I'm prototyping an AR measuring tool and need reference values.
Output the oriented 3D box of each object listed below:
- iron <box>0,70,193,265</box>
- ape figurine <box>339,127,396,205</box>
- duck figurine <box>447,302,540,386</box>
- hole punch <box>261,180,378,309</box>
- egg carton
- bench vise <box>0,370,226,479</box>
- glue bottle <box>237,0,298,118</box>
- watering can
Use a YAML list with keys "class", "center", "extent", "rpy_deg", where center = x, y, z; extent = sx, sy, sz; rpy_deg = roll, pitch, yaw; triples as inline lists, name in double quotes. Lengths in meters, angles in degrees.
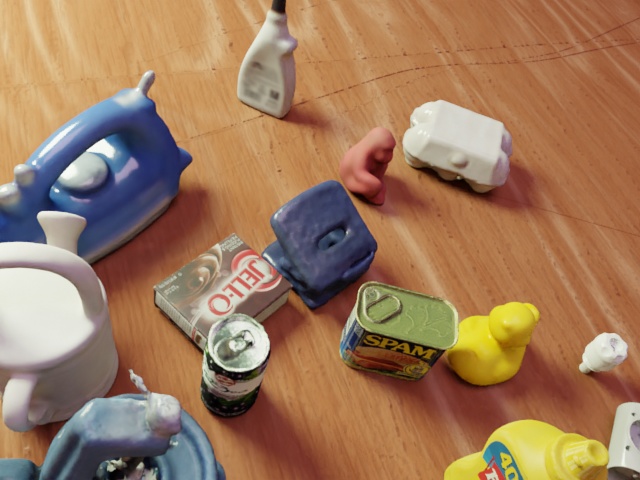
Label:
- class: "iron"
  center: [-0.243, -0.062, 0.572]
  extent: [0.118, 0.141, 0.259]
  rpy_deg: [31, 52, 9]
- class: "ape figurine"
  center: [0.067, -0.101, 0.719]
  extent: [0.076, 0.092, 0.078]
  rpy_deg: [35, 52, 12]
- class: "duck figurine"
  center: [0.188, 0.101, 0.601]
  extent: [0.105, 0.086, 0.077]
  rpy_deg: [-23, 62, -29]
- class: "hole punch"
  center: [0.006, 0.002, 0.624]
  extent: [0.101, 0.091, 0.109]
  rpy_deg: [43, 55, 18]
- class: "egg carton"
  center: [0.190, -0.129, 0.788]
  extent: [0.150, 0.069, 0.107]
  rpy_deg: [21, 51, 1]
- class: "bench vise"
  center: [-0.158, 0.165, 0.371]
  extent: [0.208, 0.220, 0.121]
  rpy_deg: [-15, 59, -25]
- class: "glue bottle"
  center: [-0.062, -0.243, 0.740]
  extent: [0.078, 0.173, 0.037]
  rpy_deg: [25, 51, 5]
- class: "watering can"
  center: [-0.221, 0.056, 0.454]
  extent: [0.101, 0.194, 0.172]
  rpy_deg: [-14, 58, -24]
